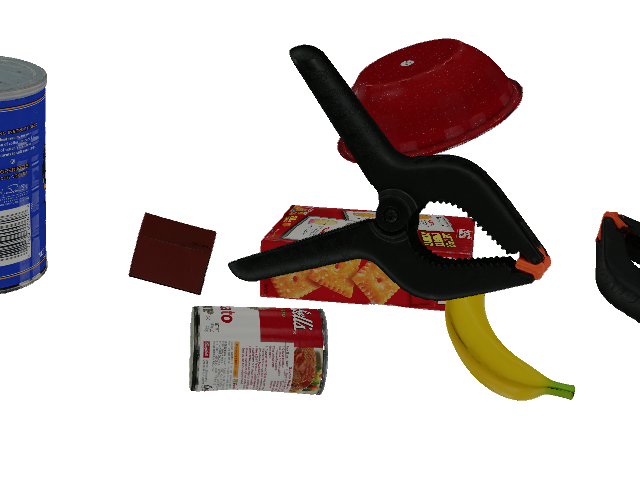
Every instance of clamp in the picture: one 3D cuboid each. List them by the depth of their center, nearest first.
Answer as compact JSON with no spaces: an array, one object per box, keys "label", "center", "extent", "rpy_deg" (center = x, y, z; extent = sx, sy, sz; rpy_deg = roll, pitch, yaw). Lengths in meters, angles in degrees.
[{"label":"clamp","center":[0.047,-0.029,0.685],"extent":[0.210,0.165,0.036],"rpy_deg":[15,16,18]},{"label":"clamp","center":[0.250,0.043,0.716],"extent":[0.120,0.039,0.171],"rpy_deg":[-2,45,-19]}]

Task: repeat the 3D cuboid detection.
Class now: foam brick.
[{"label":"foam brick","center":[-0.152,0.014,1.095],"extent":[0.078,0.051,0.053],"rpy_deg":[16,27,-6]}]

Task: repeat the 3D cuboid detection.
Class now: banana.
[{"label":"banana","center":[0.149,0.087,0.952],"extent":[0.069,0.037,0.198],"rpy_deg":[5,28,-23]}]

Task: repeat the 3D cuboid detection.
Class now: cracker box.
[{"label":"cracker box","center":[0.055,0.018,1.146],"extent":[0.214,0.072,0.164],"rpy_deg":[5,15,9]}]

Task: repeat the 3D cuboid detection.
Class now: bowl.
[{"label":"bowl","center":[0.082,-0.124,0.886],"extent":[0.162,0.055,0.162],"rpy_deg":[-18,24,8]}]

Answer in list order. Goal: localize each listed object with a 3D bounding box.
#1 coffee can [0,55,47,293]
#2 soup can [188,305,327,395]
[{"label":"coffee can","center":[-0.237,-0.046,0.722],"extent":[0.103,0.140,0.103],"rpy_deg":[5,22,-2]},{"label":"soup can","center":[-0.050,0.086,0.832],"extent":[0.102,0.068,0.068],"rpy_deg":[2,0,-9]}]
